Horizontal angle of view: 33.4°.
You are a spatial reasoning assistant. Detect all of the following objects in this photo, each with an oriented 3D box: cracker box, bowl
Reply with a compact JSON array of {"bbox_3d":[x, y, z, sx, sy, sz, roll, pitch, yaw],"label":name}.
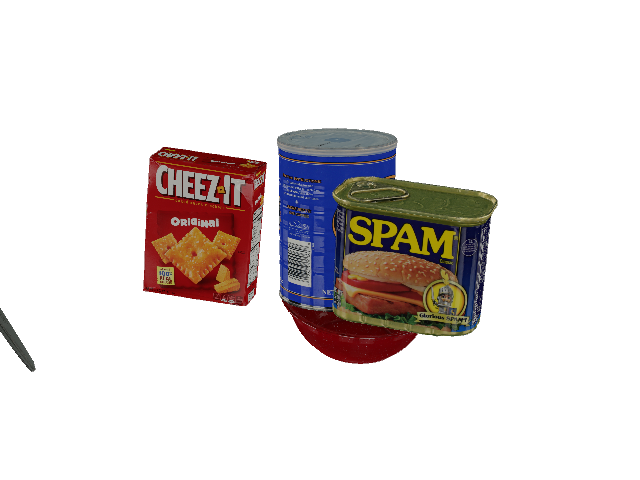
[{"bbox_3d":[-0.174,-0.019,1.586,0.164,0.214,0.072,9,20,9],"label":"cracker box"},{"bbox_3d":[0.039,0.082,1.122,0.162,0.055,0.162,3,26,-2],"label":"bowl"}]

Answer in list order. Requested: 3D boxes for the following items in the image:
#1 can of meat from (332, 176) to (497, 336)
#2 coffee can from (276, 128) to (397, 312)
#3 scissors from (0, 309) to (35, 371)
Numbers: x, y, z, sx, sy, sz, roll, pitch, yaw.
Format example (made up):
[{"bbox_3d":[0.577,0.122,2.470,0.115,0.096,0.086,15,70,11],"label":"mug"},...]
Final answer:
[{"bbox_3d":[0.058,0.010,0.689,0.102,0.084,0.057,9,22,17],"label":"can of meat"},{"bbox_3d":[0.014,-0.020,0.926,0.103,0.140,0.103,0,15,0],"label":"coffee can"},{"bbox_3d":[-0.341,0.034,1.081,0.016,0.201,0.096,-26,26,23],"label":"scissors"}]
